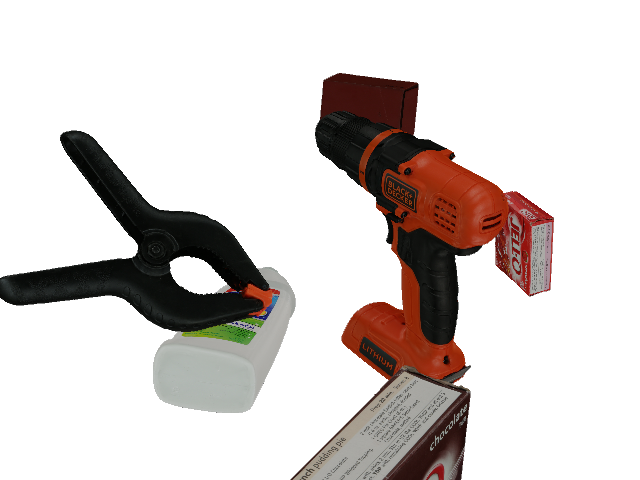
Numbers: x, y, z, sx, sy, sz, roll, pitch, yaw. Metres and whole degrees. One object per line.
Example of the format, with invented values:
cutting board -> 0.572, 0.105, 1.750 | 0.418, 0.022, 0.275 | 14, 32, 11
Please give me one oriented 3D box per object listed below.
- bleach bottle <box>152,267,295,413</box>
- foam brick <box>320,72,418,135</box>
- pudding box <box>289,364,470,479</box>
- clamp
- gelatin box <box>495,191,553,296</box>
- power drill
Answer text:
bleach bottle -> -0.086, 0.085, 1.092 | 0.102, 0.068, 0.250 | 8, 22, 6
foam brick -> 0.044, -0.119, 0.963 | 0.078, 0.051, 0.053 | 10, 18, 18
pudding box -> 0.020, 0.120, 0.453 | 0.039, 0.090, 0.113 | 20, 37, 27
clamp -> -0.111, 0.000, 0.687 | 0.171, 0.120, 0.039 | 15, -14, -15
gelatin box -> 0.213, 0.002, 1.122 | 0.030, 0.089, 0.073 | -14, 30, -16
power drill -> 0.056, 0.008, 0.801 | 0.057, 0.188, 0.185 | -20, 36, -30
